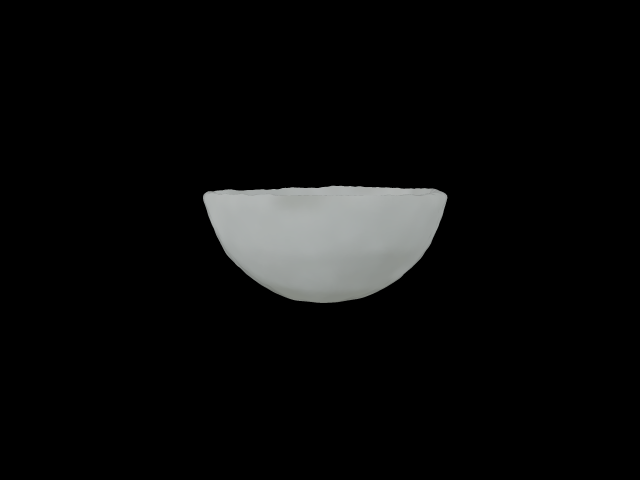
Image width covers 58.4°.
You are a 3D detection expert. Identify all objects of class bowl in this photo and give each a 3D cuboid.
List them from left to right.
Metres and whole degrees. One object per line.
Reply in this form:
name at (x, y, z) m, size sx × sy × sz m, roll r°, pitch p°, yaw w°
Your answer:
bowl at (0.004, 0.001, 0.400) m, size 0.167 × 0.075 × 0.167 m, roll 0°, pitch 7°, yaw 0°
